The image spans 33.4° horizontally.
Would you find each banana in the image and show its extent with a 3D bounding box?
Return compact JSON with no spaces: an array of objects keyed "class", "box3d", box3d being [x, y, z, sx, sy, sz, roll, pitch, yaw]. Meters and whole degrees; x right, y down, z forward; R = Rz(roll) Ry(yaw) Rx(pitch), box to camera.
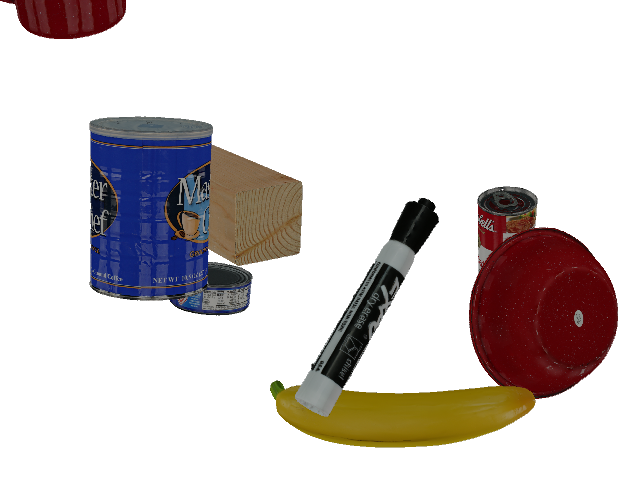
[{"class":"banana","box3d":[0.050,0.119,0.756,0.198,0.037,0.069,2,29,14]}]

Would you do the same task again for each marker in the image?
[{"class":"marker","box3d":[0.025,0.030,0.528,0.020,0.121,0.020,28,-16,9]}]

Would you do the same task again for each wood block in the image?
[{"class":"wood block","box3d":[-0.116,-0.047,1.288,0.090,0.090,0.206,-11,23,-34]}]

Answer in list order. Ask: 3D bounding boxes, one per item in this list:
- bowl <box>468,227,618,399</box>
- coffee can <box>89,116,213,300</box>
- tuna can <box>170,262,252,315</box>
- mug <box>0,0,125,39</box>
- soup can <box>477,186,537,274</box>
[{"class":"bowl","box3d":[0.218,0.069,0.979,0.161,0.162,0.055,0,1,-25]},{"class":"coffee can","box3d":[-0.145,-0.030,0.908,0.103,0.140,0.103,3,13,-1]},{"class":"tuna can","box3d":[-0.115,0.050,1.115,0.086,0.034,0.086,6,14,-2]},{"class":"mug","box3d":[-0.201,-0.201,0.789,0.117,0.081,0.093,-1,36,1]},{"class":"soup can","box3d":[0.217,-0.003,1.242,0.068,0.102,0.068,-4,29,2]}]
